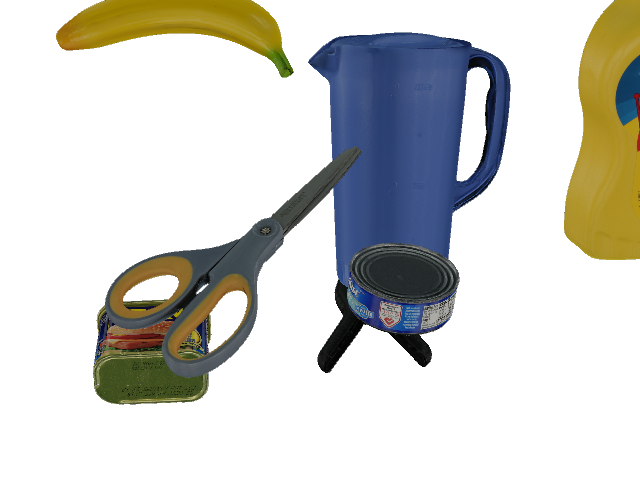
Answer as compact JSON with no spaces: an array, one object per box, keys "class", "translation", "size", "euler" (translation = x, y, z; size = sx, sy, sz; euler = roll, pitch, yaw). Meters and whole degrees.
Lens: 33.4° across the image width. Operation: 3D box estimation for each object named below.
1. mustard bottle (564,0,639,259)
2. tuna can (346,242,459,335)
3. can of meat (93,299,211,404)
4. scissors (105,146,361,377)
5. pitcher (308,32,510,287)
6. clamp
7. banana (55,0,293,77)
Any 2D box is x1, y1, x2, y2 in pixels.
[{"class":"mustard bottle","translation":[0.195,-0.085,0.615],"size":[0.096,0.192,0.058],"euler":[-10,29,-14]},{"class":"tuna can","translation":[0.064,0.037,0.835],"size":[0.086,0.034,0.086],"euler":[4,30,-3]},{"class":"can of meat","translation":[-0.146,0.097,0.931],"size":[0.102,0.057,0.084],"euler":[-2,28,-5]},{"class":"scissors","translation":[-0.053,-0.001,0.631],"size":[0.096,0.016,0.201],"euler":[12,46,17]},{"class":"pitcher","translation":[0.082,-0.074,1.015],"size":[0.149,0.243,0.144],"euler":[13,21,37]},{"class":"clamp","translation":[0.066,0.079,1.180],"size":[0.120,0.171,0.039],"euler":[6,-42,4]},{"class":"banana","translation":[-0.118,-0.181,0.891],"size":[0.198,0.069,0.037],"euler":[6,-34,0]}]
